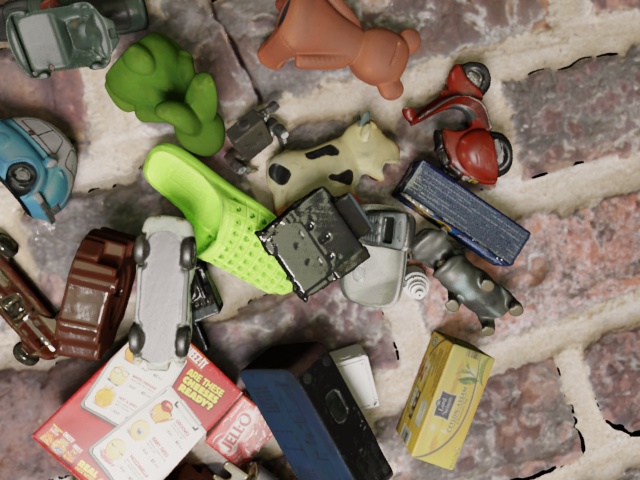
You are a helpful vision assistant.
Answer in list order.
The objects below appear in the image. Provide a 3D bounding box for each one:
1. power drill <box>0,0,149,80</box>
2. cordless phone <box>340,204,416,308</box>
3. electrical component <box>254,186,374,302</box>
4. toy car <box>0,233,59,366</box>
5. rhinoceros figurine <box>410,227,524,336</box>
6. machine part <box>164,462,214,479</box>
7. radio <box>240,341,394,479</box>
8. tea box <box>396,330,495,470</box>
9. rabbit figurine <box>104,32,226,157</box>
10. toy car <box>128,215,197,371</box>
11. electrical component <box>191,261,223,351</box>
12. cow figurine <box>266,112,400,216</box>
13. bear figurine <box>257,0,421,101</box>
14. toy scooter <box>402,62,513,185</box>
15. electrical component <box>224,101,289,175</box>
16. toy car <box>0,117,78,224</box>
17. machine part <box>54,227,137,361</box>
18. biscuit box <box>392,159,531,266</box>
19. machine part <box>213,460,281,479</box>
[{"bbox_3d":[-0.331,-0.262,0.669,0.232,0.207,0.085,-14,119,-13],"label":"power drill"},{"bbox_3d":[0.091,0.025,0.724,0.089,0.184,0.146,6,92,-11],"label":"cordless phone"},{"bbox_3d":[-0.001,-0.002,0.697,0.134,0.058,0.114,-37,100,-8],"label":"electrical component"},{"bbox_3d":[-0.422,0.081,0.740,0.089,0.053,0.202,-36,97,0],"label":"toy car"},{"bbox_3d":[0.211,0.054,0.778,0.190,0.112,0.073,38,116,-19],"label":"rhinoceros figurine"},{"bbox_3d":[-0.153,0.414,0.705,0.087,0.201,0.201,-42,96,-1],"label":"machine part"},{"bbox_3d":[-0.004,0.255,0.743,0.073,0.131,0.229,-35,98,-42],"label":"radio"},{"bbox_3d":[0.180,0.228,0.785,0.068,0.098,0.169,22,92,-6],"label":"tea box"},{"bbox_3d":[-0.184,-0.188,0.717,0.121,0.159,0.170,-48,112,-12],"label":"rabbit figurine"},{"bbox_3d":[-0.200,0.069,0.690,0.073,0.056,0.201,4,94,-7],"label":"toy car"},{"bbox_3d":[-0.165,0.092,0.755,0.048,0.075,0.119,-22,90,-5],"label":"electrical component"},{"bbox_3d":[0.018,-0.107,0.765,0.195,0.085,0.127,-12,100,-5],"label":"cow figurine"},{"bbox_3d":[0.030,-0.274,0.755,0.196,0.132,0.120,16,92,-24],"label":"bear figurine"},{"bbox_3d":[0.195,-0.160,0.783,0.135,0.075,0.183,-15,91,-5],"label":"toy scooter"},{"bbox_3d":[-0.089,-0.139,0.759,0.102,0.078,0.045,-38,71,-12],"label":"electrical component"},{"bbox_3d":[-0.383,-0.107,0.719,0.103,0.109,0.161,-39,84,-26],"label":"toy car"},{"bbox_3d":[-0.283,0.069,0.697,0.056,0.179,0.179,15,91,-10],"label":"machine part"},{"bbox_3d":[0.208,-0.037,0.796,0.202,0.059,0.063,34,87,-6],"label":"biscuit box"},{"bbox_3d":[-0.056,0.392,0.763,0.079,0.079,0.243,-46,108,-2],"label":"machine part"}]
